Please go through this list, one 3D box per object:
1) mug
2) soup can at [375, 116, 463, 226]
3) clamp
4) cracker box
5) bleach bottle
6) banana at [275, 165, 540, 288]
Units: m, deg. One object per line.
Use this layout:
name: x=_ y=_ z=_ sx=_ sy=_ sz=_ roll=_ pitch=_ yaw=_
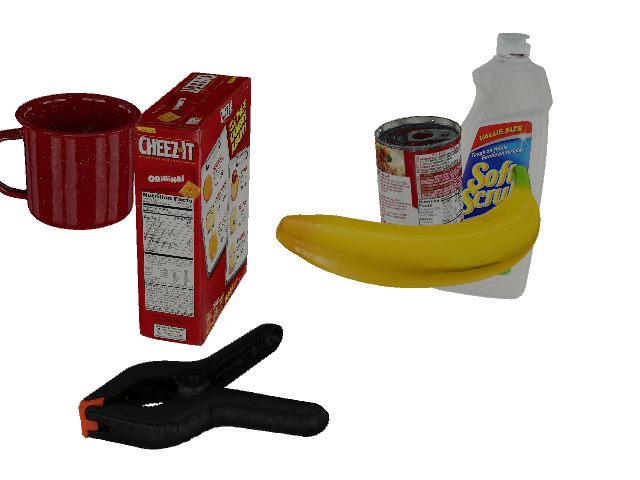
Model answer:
mug: x=-0.196 y=-0.059 z=0.815 sx=0.117 sy=0.081 sz=0.093 roll=-5 pitch=28 yaw=-19
soup can: x=0.080 y=-0.040 z=0.849 sx=0.068 sy=0.102 sz=0.068 roll=-5 pitch=26 yaw=2
clamp: x=-0.087 y=0.106 z=0.774 sx=0.171 sy=0.039 sz=0.120 roll=-3 pitch=25 yaw=-11
cracker box: x=-0.120 y=-0.034 z=1.011 sx=0.072 sy=0.214 sz=0.164 roll=7 pitch=25 yaw=10
bleach bottle: x=0.164 y=-0.073 z=1.026 sx=0.103 sy=0.251 sz=0.068 roll=8 pitch=20 yaw=13
banana: x=0.068 y=-0.001 z=0.646 sx=0.197 sy=0.037 sz=0.070 roll=-12 pitch=46 yaw=-33
